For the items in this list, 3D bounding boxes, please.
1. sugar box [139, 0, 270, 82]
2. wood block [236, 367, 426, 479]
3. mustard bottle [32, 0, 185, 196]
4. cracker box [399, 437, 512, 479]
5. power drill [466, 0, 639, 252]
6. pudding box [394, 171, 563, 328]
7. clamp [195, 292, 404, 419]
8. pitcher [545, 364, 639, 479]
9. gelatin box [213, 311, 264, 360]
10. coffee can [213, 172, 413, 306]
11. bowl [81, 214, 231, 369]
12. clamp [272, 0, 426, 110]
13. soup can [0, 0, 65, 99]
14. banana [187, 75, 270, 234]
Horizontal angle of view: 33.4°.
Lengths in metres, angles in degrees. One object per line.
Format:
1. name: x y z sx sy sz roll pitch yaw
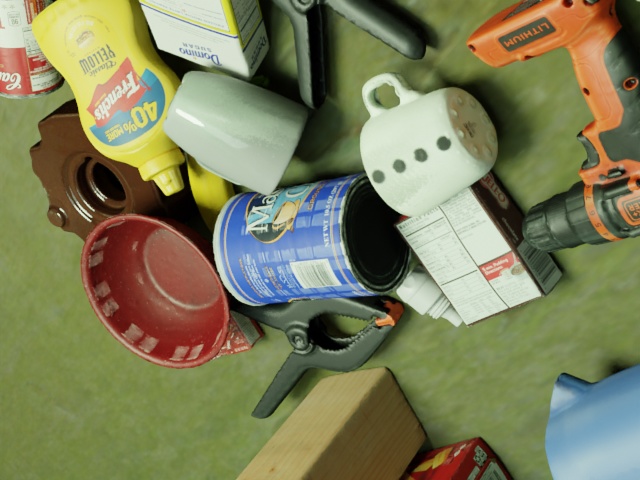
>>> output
1. sugar box: -0.098 -0.199 0.823 0.093 0.048 0.176 23 162 15
2. wood block: 0.003 0.217 0.986 0.090 0.205 0.091 -17 109 41
3. mustard bottle: -0.170 -0.128 0.937 0.096 0.058 0.191 -26 92 15
4. cracker box: 0.060 0.280 1.021 0.214 0.164 0.072 -27 101 43
5. power drill: 0.184 -0.084 0.754 0.185 0.057 0.187 -22 108 45
6. pudding box: 0.127 0.007 0.869 0.090 0.039 0.113 -29 99 46
7. clamp: -0.022 0.080 1.009 0.210 0.036 0.164 -22 106 33
8. pitcher: 0.302 0.140 0.781 0.149 0.145 0.243 22 140 -30
9. gelatin box: -0.112 0.085 1.097 0.089 0.030 0.073 -19 107 41
10. coffee can: -0.006 0.001 0.913 0.141 0.102 0.103 -7 116 38
11. bowl: -0.141 0.038 0.993 0.162 0.055 0.162 14 122 22
12. clamp: 0.007 -0.189 0.816 0.120 0.039 0.171 -14 114 30
13. soup can: -0.278 -0.192 0.993 0.069 0.068 0.102 18 129 24
14. banana: -0.090 -0.068 0.969 0.070 0.037 0.198 24 131 20
